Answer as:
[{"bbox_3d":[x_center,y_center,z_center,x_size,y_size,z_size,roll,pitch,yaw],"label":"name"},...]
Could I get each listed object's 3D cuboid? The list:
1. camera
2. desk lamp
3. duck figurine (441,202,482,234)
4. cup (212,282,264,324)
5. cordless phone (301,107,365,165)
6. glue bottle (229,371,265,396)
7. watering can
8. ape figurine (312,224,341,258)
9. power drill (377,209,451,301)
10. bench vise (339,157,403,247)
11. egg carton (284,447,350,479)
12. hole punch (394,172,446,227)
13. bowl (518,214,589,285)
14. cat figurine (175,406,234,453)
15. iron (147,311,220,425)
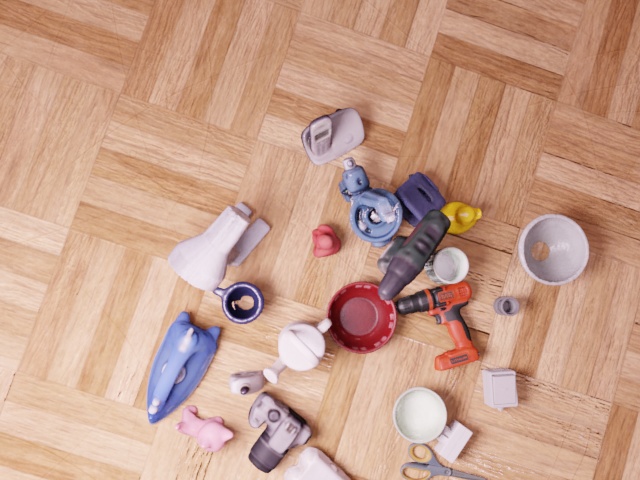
[{"bbox_3d":[-0.107,0.427,1.247,0.143,0.100,0.137,37,83,-1],"label":"camera"},{"bbox_3d":[-0.210,0.006,1.218,0.118,0.213,0.203,40,84,0],"label":"desk lamp"},{"bbox_3d":[0.324,-0.055,1.329,0.104,0.086,0.077,-7,86,-5],"label":"duck figurine"},{"bbox_3d":[-0.181,0.133,1.269,0.118,0.095,0.092,24,84,-2],"label":"cup"},{"bbox_3d":[0.032,-0.246,1.272,0.147,0.185,0.094,-31,88,-6],"label":"cordless phone"},{"bbox_3d":[-0.158,0.309,1.217,0.078,0.173,0.037,-3,85,-4],"label":"glue bottle"},{"bbox_3d":[-0.043,0.235,1.222,0.101,0.194,0.173,26,84,-1],"label":"watering can"},{"bbox_3d":[0.012,0.005,1.297,0.076,0.092,0.078,31,84,-1],"label":"ape figurine"},{"bbox_3d":[0.189,0.039,1.249,0.075,0.208,0.230,37,84,0],"label":"power drill"},{"bbox_3d":[0.100,-0.081,1.247,0.121,0.219,0.207,-44,89,-6],"label":"bench vise"},{"bbox_3d":[-0.001,0.536,1.262,0.150,0.069,0.107,42,83,0],"label":"egg carton"},{"bbox_3d":[0.229,-0.098,1.323,0.101,0.091,0.108,-42,89,-6],"label":"hole punch"},{"bbox_3d":[0.535,0.024,1.345,0.167,0.074,0.167,0,85,-4],"label":"bowl"},{"bbox_3d":[-0.251,0.413,1.228,0.128,0.117,0.067,20,84,-2],"label":"cat figurine"},{"bbox_3d":[-0.314,0.289,1.222,0.118,0.141,0.258,25,84,-2],"label":"iron"}]
